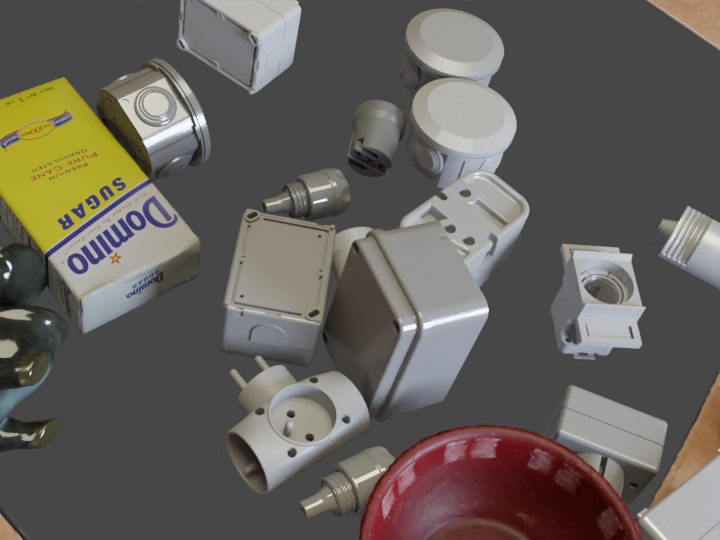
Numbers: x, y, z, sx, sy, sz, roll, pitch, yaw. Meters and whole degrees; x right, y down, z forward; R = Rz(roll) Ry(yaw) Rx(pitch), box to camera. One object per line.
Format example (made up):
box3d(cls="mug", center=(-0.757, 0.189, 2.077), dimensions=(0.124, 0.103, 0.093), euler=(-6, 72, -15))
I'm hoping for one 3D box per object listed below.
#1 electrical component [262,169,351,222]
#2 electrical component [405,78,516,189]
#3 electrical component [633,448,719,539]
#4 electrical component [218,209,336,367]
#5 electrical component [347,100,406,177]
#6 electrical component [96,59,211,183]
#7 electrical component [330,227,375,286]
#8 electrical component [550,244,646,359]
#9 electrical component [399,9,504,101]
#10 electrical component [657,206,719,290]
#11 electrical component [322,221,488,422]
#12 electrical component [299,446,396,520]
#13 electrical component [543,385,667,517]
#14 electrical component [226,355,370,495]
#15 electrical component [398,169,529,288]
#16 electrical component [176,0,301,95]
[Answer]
box3d(cls="electrical component", center=(-0.040, -0.051, 0.767), dimensions=(0.061, 0.035, 0.035), euler=(-15, 57, -20))
box3d(cls="electrical component", center=(0.075, -0.104, 0.823), dimensions=(0.080, 0.051, 0.080), euler=(6, 52, -8))
box3d(cls="electrical component", center=(0.195, 0.164, 0.635), dimensions=(0.096, 0.061, 0.061), euler=(-28, 63, -29))
box3d(cls="electrical component", center=(-0.053, 0.009, 0.700), dimensions=(0.062, 0.061, 0.096), euler=(11, 51, -4))
box3d(cls="electrical component", center=(0.011, -0.099, 0.813), dimensions=(0.040, 0.040, 0.046), euler=(15, 56, -1))
box3d(cls="electrical component", center=(-0.145, -0.103, 0.756), dimensions=(0.051, 0.080, 0.080), euler=(-32, 65, -25))
box3d(cls="electrical component", center=(0.000, 0.000, 0.734), dimensions=(0.040, 0.040, 0.046), euler=(-9, 61, -19))
box3d(cls="electrical component", center=(0.160, 0.024, 0.734), dimensions=(0.042, 0.063, 0.081), euler=(4, 52, -8))
box3d(cls="electrical component", center=(0.073, -0.170, 0.874), dimensions=(0.080, 0.051, 0.080), euler=(6, 52, -8))
box3d(cls="electrical component", center=(0.260, -0.014, 0.800), dimensions=(0.081, 0.043, 0.043), euler=(30, 52, 11))
box3d(cls="electrical component", center=(0.024, 0.033, 0.666), dimensions=(0.057, 0.113, 0.078), euler=(-12, 56, -24))
box3d(cls="electrical component", center=(-0.007, 0.130, 0.634), dimensions=(0.061, 0.035, 0.035), euler=(-21, 60, -23))
box3d(cls="electrical component", center=(0.145, 0.123, 0.665), dimensions=(0.066, 0.047, 0.076), euler=(21, 51, 4))
box3d(cls="electrical component", center=(-0.048, 0.085, 0.653), dimensions=(0.077, 0.044, 0.079), euler=(-28, 63, -29))
box3d(cls="electrical component", center=(0.067, -0.019, 0.749), dimensions=(0.054, 0.059, 0.095), euler=(42, 55, 19))
box3d(cls="electrical component", center=(-0.099, -0.197, 0.849), dimensions=(0.096, 0.061, 0.061), euler=(34, 53, 14))
